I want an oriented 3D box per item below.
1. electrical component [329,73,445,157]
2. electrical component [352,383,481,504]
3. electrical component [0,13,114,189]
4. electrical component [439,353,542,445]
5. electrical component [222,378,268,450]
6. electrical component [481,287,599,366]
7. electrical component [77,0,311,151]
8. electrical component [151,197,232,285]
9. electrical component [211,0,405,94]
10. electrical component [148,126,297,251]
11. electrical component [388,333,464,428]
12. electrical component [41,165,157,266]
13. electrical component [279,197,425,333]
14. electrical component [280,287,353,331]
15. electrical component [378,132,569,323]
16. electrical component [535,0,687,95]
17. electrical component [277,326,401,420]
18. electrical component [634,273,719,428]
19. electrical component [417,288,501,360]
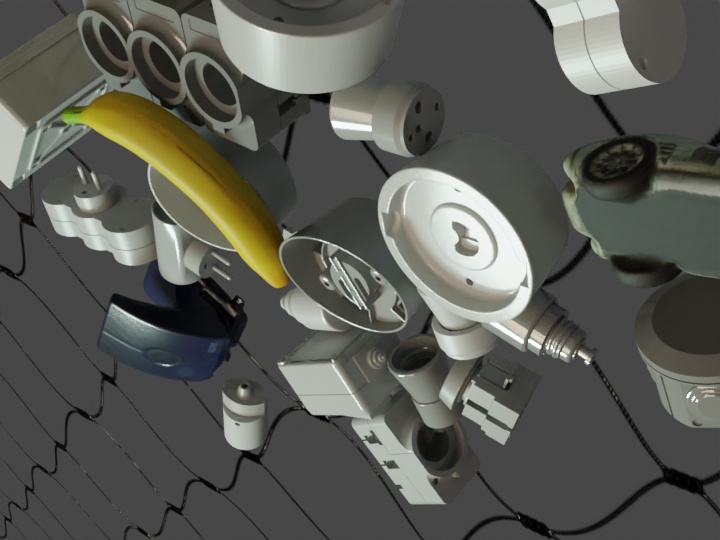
[{"bbox_3d":[0.016,-0.094,0.641,0.055,0.045,0.045,21,139,35],"label":"electrical component"},{"bbox_3d":[0.047,0.137,0.850,0.089,0.050,0.056,54,147,-11],"label":"electrical component"},{"bbox_3d":[-0.250,-0.133,0.851,0.056,0.108,0.109,45,148,-1],"label":"electrical component"},{"bbox_3d":[0.089,0.084,0.750,0.055,0.048,0.066,30,145,13],"label":"electrical component"},{"bbox_3d":[-0.110,0.134,1.036,0.043,0.043,0.081,33,145,21],"label":"electrical component"},{"bbox_3d":[0.112,0.034,0.672,0.078,0.040,0.040,33,145,22],"label":"electrical component"},{"bbox_3d":[-0.114,-0.149,0.717,0.150,0.062,0.089,26,142,30],"label":"electrical component"},{"bbox_3d":[-0.137,-0.019,0.902,0.079,0.043,0.077,33,145,21],"label":"electrical component"},{"bbox_3d":[-0.028,-0.144,0.585,0.108,0.108,0.060,36,152,18],"label":"electrical component"},{"bbox_3d":[-0.098,-0.061,0.792,0.099,0.064,0.099,30,144,25],"label":"electrical component"},{"bbox_3d":[0.053,0.085,0.798,0.044,0.044,0.065,9,136,44],"label":"electrical component"},{"bbox_3d":[-0.233,-0.061,0.960,0.138,0.052,0.073,22,140,34],"label":"electrical component"},{"bbox_3d":[0.000,0.000,0.743,0.099,0.064,0.099,30,144,25],"label":"electrical component"},{"bbox_3d":[-0.034,0.026,0.833,0.078,0.040,0.040,1,126,49],"label":"electrical component"},{"bbox_3d":[0.071,-0.030,0.632,0.108,0.060,0.108,30,144,25],"label":"electrical component"},{"bbox_3d":[0.112,-0.145,0.468,0.074,0.052,0.138,-1,124,50],"label":"electrical component"},{"bbox_3d":[-0.005,0.077,0.835,0.096,0.062,0.061,-10,117,53],"label":"electrical component"},{"bbox_3d":[0.187,0.040,0.557,0.080,0.080,0.051,13,140,42],"label":"electrical component"},{"bbox_3d":[0.067,0.025,0.712,0.045,0.045,0.055,11,134,43],"label":"electrical component"}]
